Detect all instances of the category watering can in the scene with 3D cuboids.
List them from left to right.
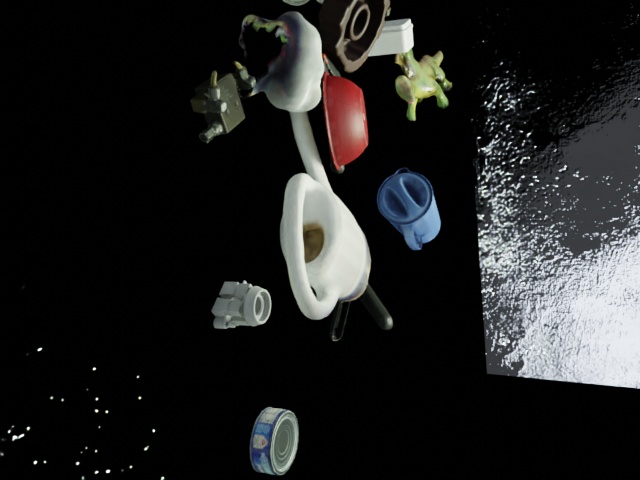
[{"bbox_3d":[0.002,-0.041,0.813,0.221,0.103,0.354,44,40,-58],"label":"watering can"}]

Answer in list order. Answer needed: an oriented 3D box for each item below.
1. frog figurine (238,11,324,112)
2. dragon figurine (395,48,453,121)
[{"bbox_3d":[-0.031,-0.243,0.726,0.159,0.121,0.139,3,67,-55],"label":"frog figurine"},{"bbox_3d":[0.285,-0.506,1.482,0.238,0.121,0.420,54,39,-40],"label":"dragon figurine"}]
